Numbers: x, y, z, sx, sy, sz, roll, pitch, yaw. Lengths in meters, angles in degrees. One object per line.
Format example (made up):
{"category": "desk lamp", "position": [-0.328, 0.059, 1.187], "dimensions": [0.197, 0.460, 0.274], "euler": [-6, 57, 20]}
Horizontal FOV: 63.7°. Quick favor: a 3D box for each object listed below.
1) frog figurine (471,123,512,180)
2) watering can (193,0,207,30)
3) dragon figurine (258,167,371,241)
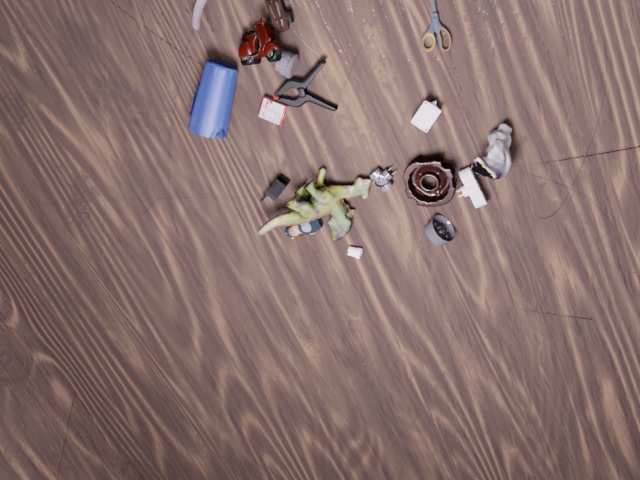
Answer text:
{"category": "frog figurine", "position": [0.551, -0.269, 1.580], "dimensions": [0.160, 0.135, 0.124], "euler": [-48, 57, -3]}
{"category": "watering can", "position": [-0.337, -0.833, 1.556], "dimensions": [0.224, 0.106, 0.342], "euler": [-5, 110, 15]}
{"category": "dragon figurine", "position": [0.005, -0.089, 1.772], "dimensions": [0.407, 0.124, 0.241], "euler": [-43, 104, 12]}
